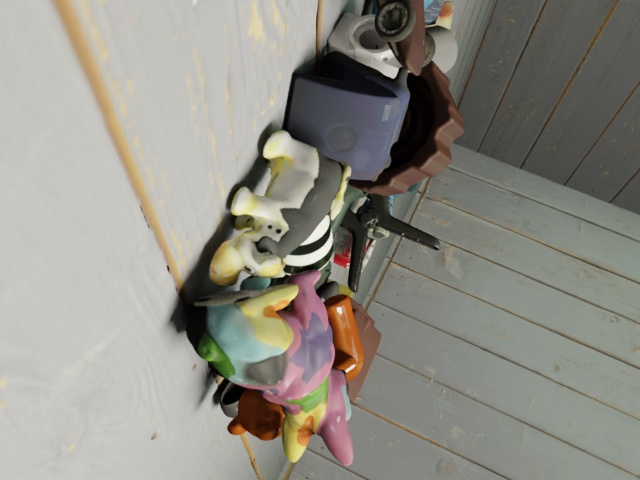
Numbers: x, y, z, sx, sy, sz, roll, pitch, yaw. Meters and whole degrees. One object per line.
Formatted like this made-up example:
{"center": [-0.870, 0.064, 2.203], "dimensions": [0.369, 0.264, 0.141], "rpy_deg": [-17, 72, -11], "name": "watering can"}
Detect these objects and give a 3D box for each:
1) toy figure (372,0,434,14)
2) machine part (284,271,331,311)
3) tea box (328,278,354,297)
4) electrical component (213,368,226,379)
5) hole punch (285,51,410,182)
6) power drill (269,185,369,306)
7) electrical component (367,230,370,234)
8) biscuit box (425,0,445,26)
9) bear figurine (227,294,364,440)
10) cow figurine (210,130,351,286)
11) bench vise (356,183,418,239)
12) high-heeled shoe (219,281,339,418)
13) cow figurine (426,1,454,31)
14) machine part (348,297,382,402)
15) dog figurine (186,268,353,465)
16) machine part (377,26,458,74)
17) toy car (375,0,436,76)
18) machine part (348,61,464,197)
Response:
{"center": [0.107, -0.327, 0.625], "dimensions": [0.082, 0.089, 0.180], "rpy_deg": [-101, -149, -49], "name": "toy figure"}
{"center": [-0.032, 0.087, 0.938], "dimensions": [0.139, 0.039, 0.084], "rpy_deg": [-36, 141, -48], "name": "machine part"}
{"center": [0.003, 0.152, 1.103], "dimensions": [0.068, 0.098, 0.169], "rpy_deg": [-57, 168, -36], "name": "tea box"}
{"center": [-0.105, 0.153, 0.718], "dimensions": [0.119, 0.048, 0.075], "rpy_deg": [88, 27, -70], "name": "electrical component"}
{"center": [0.025, -0.126, 0.581], "dimensions": [0.092, 0.116, 0.142], "rpy_deg": [-43, 156, -46], "name": "hole punch"}
{"center": [-0.002, -0.002, 0.798], "dimensions": [0.232, 0.086, 0.207], "rpy_deg": [6, 104, -80], "name": "power drill"}
{"center": [0.048, -0.034, 1.009], "dimensions": [0.063, 0.094, 0.021], "rpy_deg": [41, 73, -39], "name": "electrical component"}
{"center": [0.137, -0.349, 0.773], "dimensions": [0.203, 0.059, 0.062], "rpy_deg": [-47, 159, -62], "name": "biscuit box"}
{"center": [-0.039, 0.168, 0.708], "dimensions": [0.196, 0.132, 0.120], "rpy_deg": [-22, -179, -35], "name": "bear figurine"}
{"center": [-0.039, -0.018, 0.535], "dimensions": [0.068, 0.098, 0.167], "rpy_deg": [95, 20, -78], "name": "cow figurine"}
{"center": [0.151, -0.123, 1.113], "dimensions": [0.240, 0.129, 0.224], "rpy_deg": [-52, -168, 49], "name": "bench vise"}
{"center": [-0.062, 0.158, 0.818], "dimensions": [0.248, 0.086, 0.145], "rpy_deg": [-59, 157, -2], "name": "high-heeled shoe"}
{"center": [0.176, -0.323, 0.970], "dimensions": [0.127, 0.086, 0.194], "rpy_deg": [4, 106, -75], "name": "cow figurine"}
{"center": [-0.003, 0.204, 0.934], "dimensions": [0.201, 0.087, 0.201], "rpy_deg": [-16, -146, 46], "name": "machine part"}
{"center": [-0.037, 0.146, 0.565], "dimensions": [0.191, 0.109, 0.219], "rpy_deg": [-23, 99, -61], "name": "dog figurine"}
{"center": [0.135, -0.267, 0.793], "dimensions": [0.243, 0.079, 0.079], "rpy_deg": [-33, 148, -46], "name": "machine part"}
{"center": [0.078, -0.264, 0.531], "dimensions": [0.089, 0.053, 0.202], "rpy_deg": [5, 83, -66], "name": "toy car"}
{"center": [0.090, -0.142, 0.668], "dimensions": [0.056, 0.180, 0.179], "rpy_deg": [15, 99, -54], "name": "machine part"}
